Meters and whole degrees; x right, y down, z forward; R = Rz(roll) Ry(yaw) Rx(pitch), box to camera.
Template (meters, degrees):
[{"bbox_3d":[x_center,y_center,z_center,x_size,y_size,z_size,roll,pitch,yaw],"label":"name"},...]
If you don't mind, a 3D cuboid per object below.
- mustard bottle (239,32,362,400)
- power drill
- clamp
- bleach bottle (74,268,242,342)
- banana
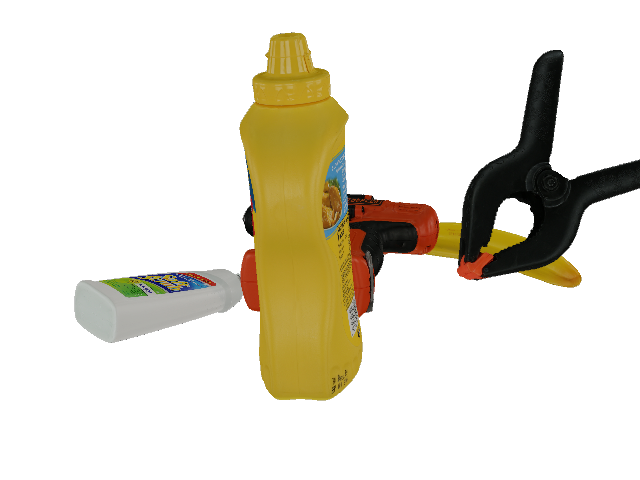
[{"bbox_3d":[-0.010,-0.016,0.583,0.058,0.192,0.096,0,20,10],"label":"mustard bottle"},{"bbox_3d":[-0.003,0.005,0.918,0.185,0.057,0.187,2,20,17],"label":"power drill"},{"bbox_3d":[0.162,-0.034,0.726,0.120,0.171,0.039,32,-9,7],"label":"clamp"},{"bbox_3d":[-0.206,0.077,1.475,0.250,0.068,0.103,-11,27,-43],"label":"bleach bottle"},{"bbox_3d":[0.172,0.013,1.102,0.198,0.037,0.069,10,35,17],"label":"banana"}]
